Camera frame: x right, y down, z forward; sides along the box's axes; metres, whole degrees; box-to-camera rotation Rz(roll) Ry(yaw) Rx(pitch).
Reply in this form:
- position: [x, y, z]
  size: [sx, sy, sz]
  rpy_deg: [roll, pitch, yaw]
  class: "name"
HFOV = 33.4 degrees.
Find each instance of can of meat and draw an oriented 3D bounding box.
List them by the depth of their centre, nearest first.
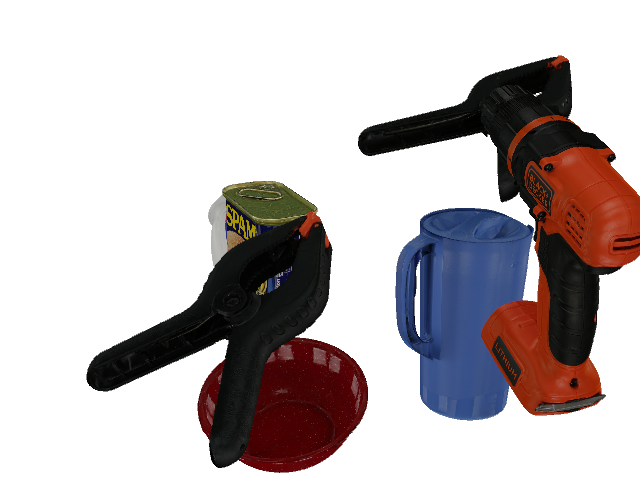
- position: [-0.044, 0.004, 0.909]
  size: [0.057, 0.084, 0.102]
  rpy_deg: [-10, 22, -24]
  class: "can of meat"

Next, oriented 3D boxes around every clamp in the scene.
- position: [-0.044, 0.055, 0.634]
  size: [0.120, 0.171, 0.039]
  rpy_deg: [36, -20, 33]
  class: "clamp"
- position: [0.160, -0.103, 0.928]
  size: [0.209, 0.036, 0.165]
  rpy_deg: [-30, 39, -26]
  class: "clamp"

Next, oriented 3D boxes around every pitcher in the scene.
- position: [0.171, 0.090, 1.286]
  size: [0.149, 0.243, 0.145]
  rpy_deg: [6, 19, 12]
  class: "pitcher"

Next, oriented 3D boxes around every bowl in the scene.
- position: [-0.033, 0.166, 1.013]
  size: [0.162, 0.055, 0.162]
  rpy_deg: [-5, 37, 4]
  class: "bowl"

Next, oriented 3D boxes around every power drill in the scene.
- position: [0.148, 0.007, 0.713]
  size: [0.057, 0.188, 0.184]
  rpy_deg: [-9, 35, -11]
  class: "power drill"

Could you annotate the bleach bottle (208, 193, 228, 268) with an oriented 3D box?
- position: [-0.087, 0.007, 1.222]
  size: [0.102, 0.068, 0.251]
  rpy_deg: [-7, 28, -14]
  class: "bleach bottle"
